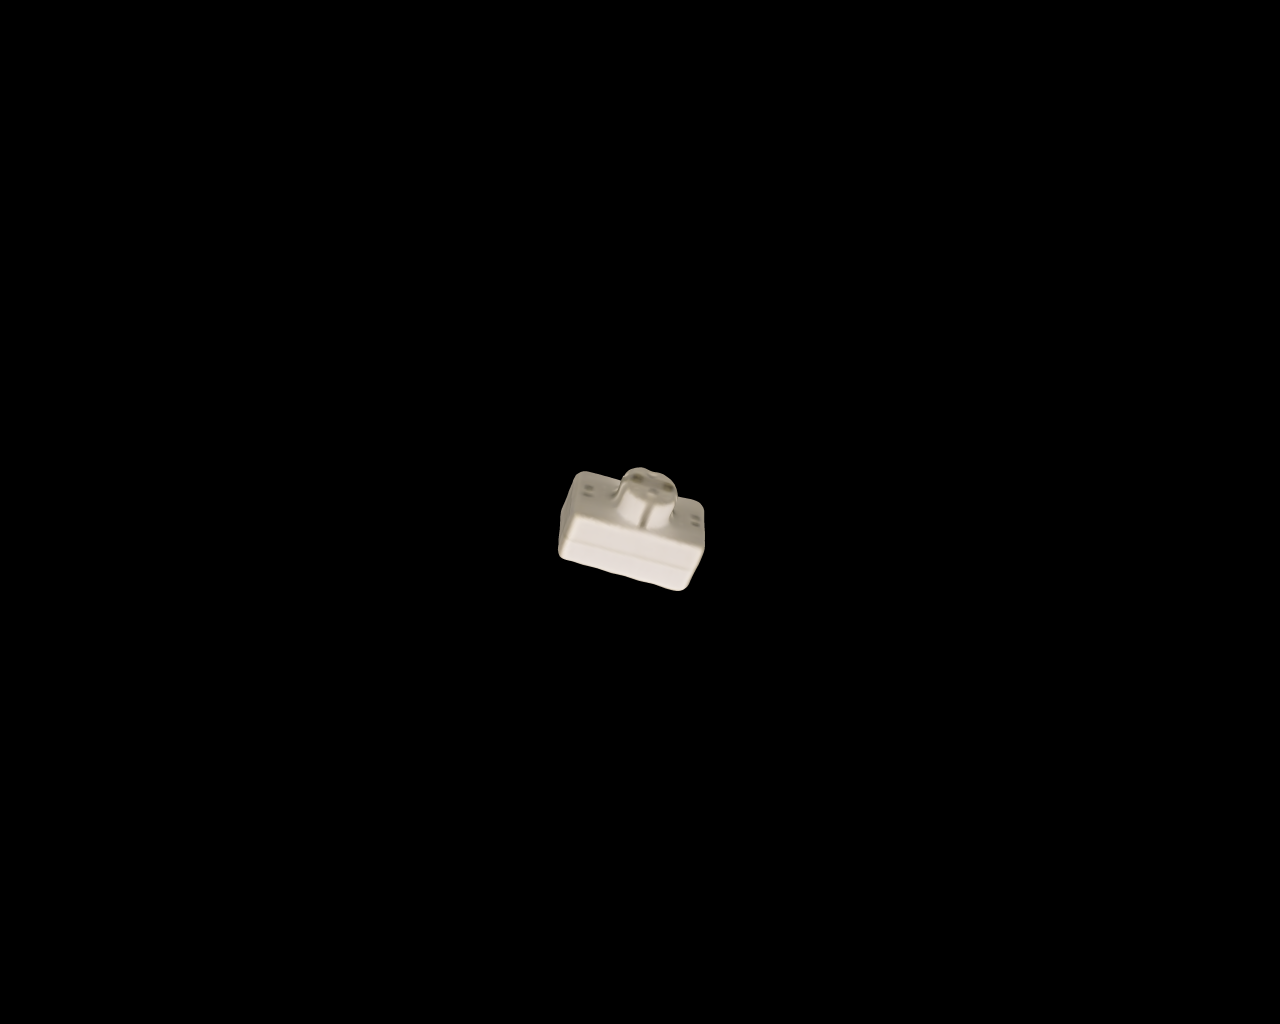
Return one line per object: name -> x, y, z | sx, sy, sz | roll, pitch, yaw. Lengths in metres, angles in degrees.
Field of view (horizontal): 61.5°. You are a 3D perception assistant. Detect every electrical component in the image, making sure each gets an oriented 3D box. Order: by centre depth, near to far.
electrical component -> 0.001, -0.003, 0.650 | 0.083, 0.075, 0.047 | 15, 36, -11
